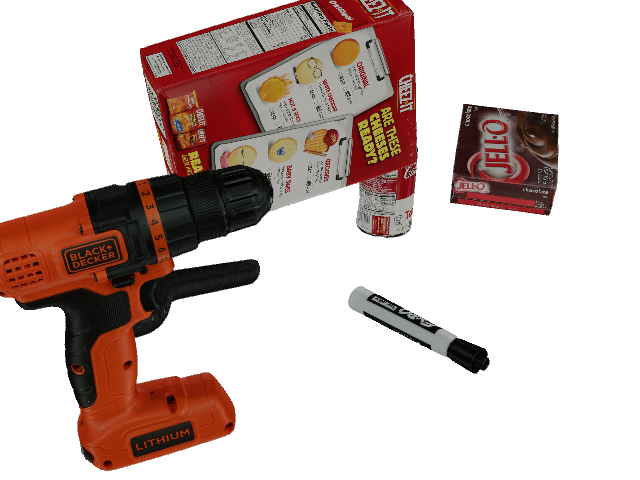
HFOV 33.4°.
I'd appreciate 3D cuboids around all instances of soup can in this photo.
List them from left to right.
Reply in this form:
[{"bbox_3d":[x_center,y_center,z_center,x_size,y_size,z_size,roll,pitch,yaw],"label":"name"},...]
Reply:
[{"bbox_3d":[0.077,-0.062,1.254,0.068,0.102,0.068,2,28,-1],"label":"soup can"}]

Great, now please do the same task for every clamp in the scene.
[{"bbox_3d":[-0.181,0.038,1.028,0.165,0.036,0.209,26,36,24],"label":"clamp"}]

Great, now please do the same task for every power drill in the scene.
[{"bbox_3d":[-0.108,0.049,0.693,0.184,0.187,0.057,-15,28,-9],"label":"power drill"}]

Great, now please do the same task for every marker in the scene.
[{"bbox_3d":[0.070,0.064,0.763,0.121,0.020,0.020,26,17,38],"label":"marker"}]

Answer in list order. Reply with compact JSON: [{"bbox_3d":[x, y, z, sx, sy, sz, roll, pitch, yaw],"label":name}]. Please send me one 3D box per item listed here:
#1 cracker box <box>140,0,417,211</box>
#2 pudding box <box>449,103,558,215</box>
[{"bbox_3d":[-0.030,-0.110,0.890,0.213,0.164,0.072,-19,48,-11],"label":"cracker box"},{"bbox_3d":[0.167,-0.075,0.965,0.090,0.039,0.113,8,41,6],"label":"pudding box"}]
